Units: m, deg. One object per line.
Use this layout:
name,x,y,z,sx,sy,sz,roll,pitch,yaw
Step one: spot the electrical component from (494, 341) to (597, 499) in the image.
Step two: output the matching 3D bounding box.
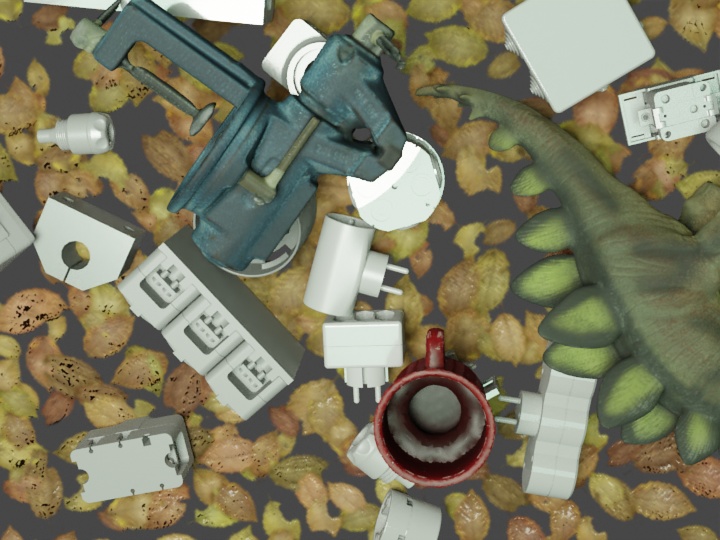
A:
electrical component,0.152,0.123,0.910,0.074,0.052,0.138,9,102,1

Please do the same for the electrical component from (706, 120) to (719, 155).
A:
electrical component,0.333,-0.079,0.801,0.138,0.052,0.073,44,101,-5

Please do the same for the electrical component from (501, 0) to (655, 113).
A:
electrical component,0.169,-0.184,0.845,0.100,0.048,0.099,-31,99,9

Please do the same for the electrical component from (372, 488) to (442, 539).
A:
electrical component,0.041,0.224,0.939,0.047,0.055,0.055,18,103,-4

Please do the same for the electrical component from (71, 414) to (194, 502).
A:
electrical component,-0.196,0.162,0.938,0.089,0.055,0.050,-11,102,6

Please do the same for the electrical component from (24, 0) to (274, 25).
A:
electrical component,-0.160,-0.254,0.844,0.186,0.060,0.105,6,102,2

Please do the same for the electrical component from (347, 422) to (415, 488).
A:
electrical component,0.023,0.163,0.932,0.062,0.043,0.043,39,102,-7

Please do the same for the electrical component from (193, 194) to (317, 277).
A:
electrical component,-0.088,-0.046,0.895,0.099,0.064,0.099,3,116,7

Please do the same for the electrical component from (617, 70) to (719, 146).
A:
electrical component,0.249,-0.127,0.845,0.081,0.064,0.042,-14,100,7

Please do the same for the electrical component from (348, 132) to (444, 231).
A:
electrical component,0.029,-0.071,0.877,0.080,0.051,0.080,1,102,3

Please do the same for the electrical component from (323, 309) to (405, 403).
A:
electrical component,0.005,0.076,0.912,0.066,0.047,0.076,-2,101,5

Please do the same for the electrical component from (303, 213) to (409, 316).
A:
electrical component,0.000,0.000,0.897,0.079,0.044,0.077,15,103,0

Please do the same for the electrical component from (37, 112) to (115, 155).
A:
electrical component,-0.237,-0.112,0.893,0.061,0.035,0.035,-2,102,6

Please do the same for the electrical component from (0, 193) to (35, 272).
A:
electrical component,-0.313,-0.028,0.885,0.061,0.061,0.096,54,140,-8

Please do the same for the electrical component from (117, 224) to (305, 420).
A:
electrical component,-0.123,0.044,0.891,0.062,0.089,0.150,-41,97,11

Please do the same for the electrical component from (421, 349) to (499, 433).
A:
electrical component,0.075,0.106,0.918,0.081,0.042,0.063,-31,95,9

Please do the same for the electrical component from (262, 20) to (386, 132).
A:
electrical component,-0.028,-0.154,0.860,0.089,0.055,0.050,38,102,-5
